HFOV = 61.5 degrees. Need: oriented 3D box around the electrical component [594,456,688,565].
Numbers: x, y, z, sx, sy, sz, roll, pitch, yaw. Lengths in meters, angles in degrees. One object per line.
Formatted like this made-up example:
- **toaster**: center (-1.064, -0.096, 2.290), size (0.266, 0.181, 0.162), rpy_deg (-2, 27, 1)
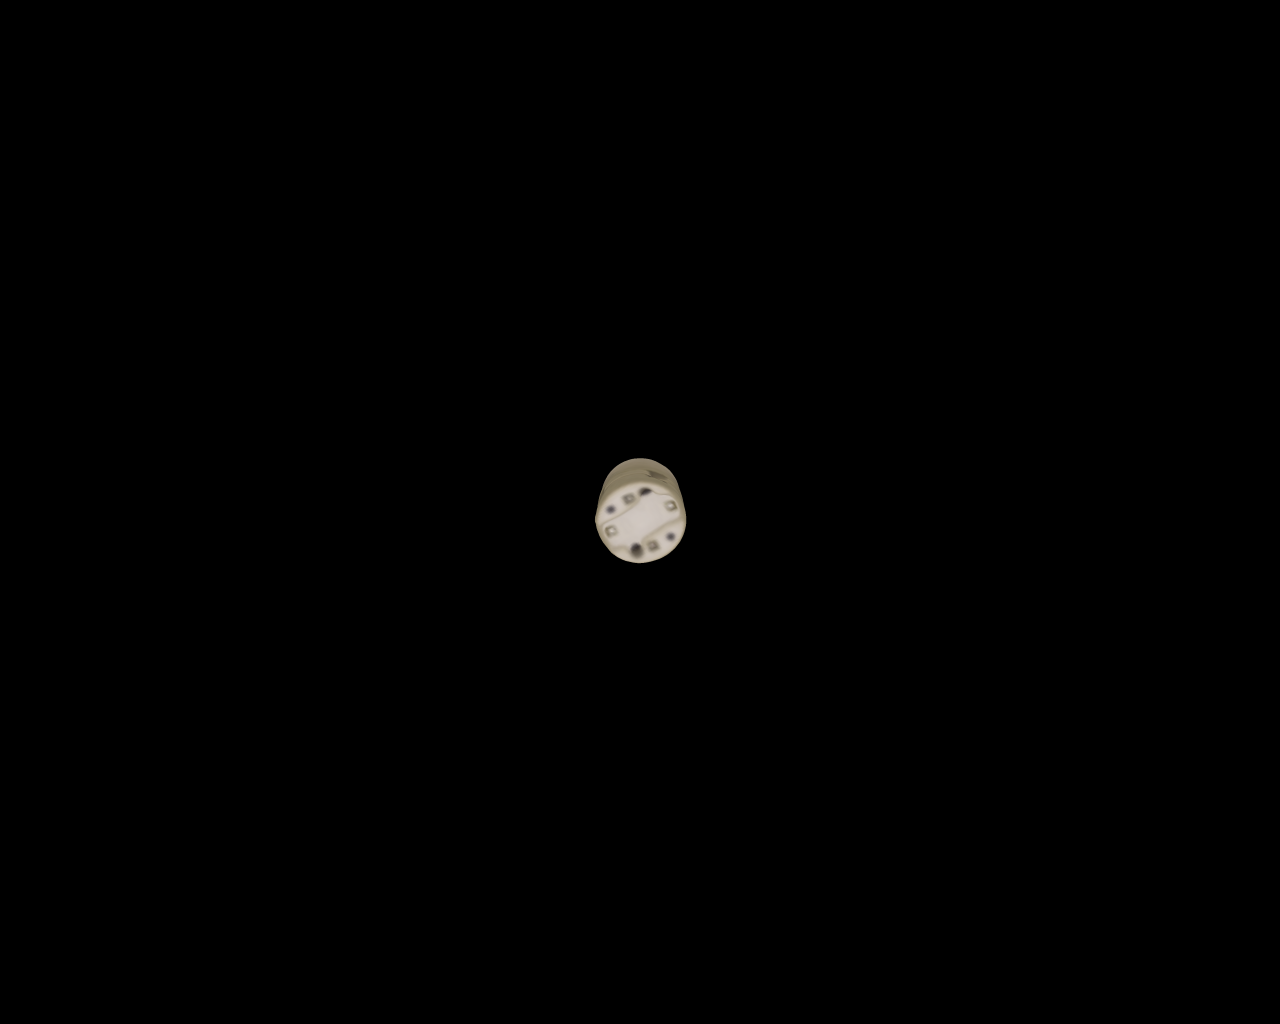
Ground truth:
- **electrical component**: center (0.001, -0.003, 0.650), size (0.055, 0.055, 0.047), rpy_deg (0, 24, 0)
